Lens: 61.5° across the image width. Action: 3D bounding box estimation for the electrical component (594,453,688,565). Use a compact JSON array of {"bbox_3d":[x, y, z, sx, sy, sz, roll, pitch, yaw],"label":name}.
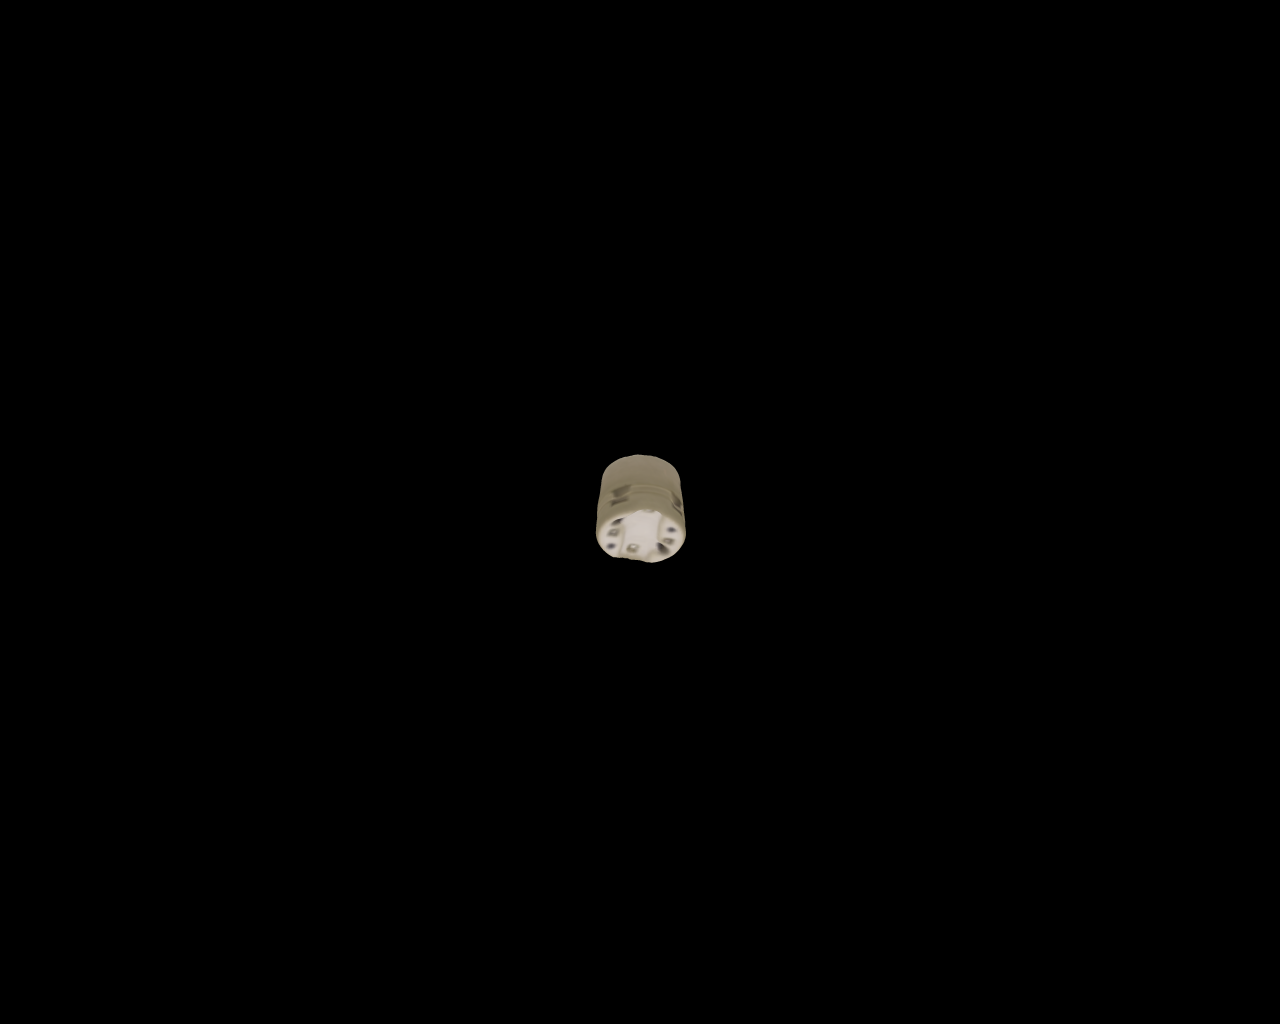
[{"bbox_3d":[0.001,-0.003,0.650,0.055,0.047,0.055,0,-37,0],"label":"electrical component"}]
